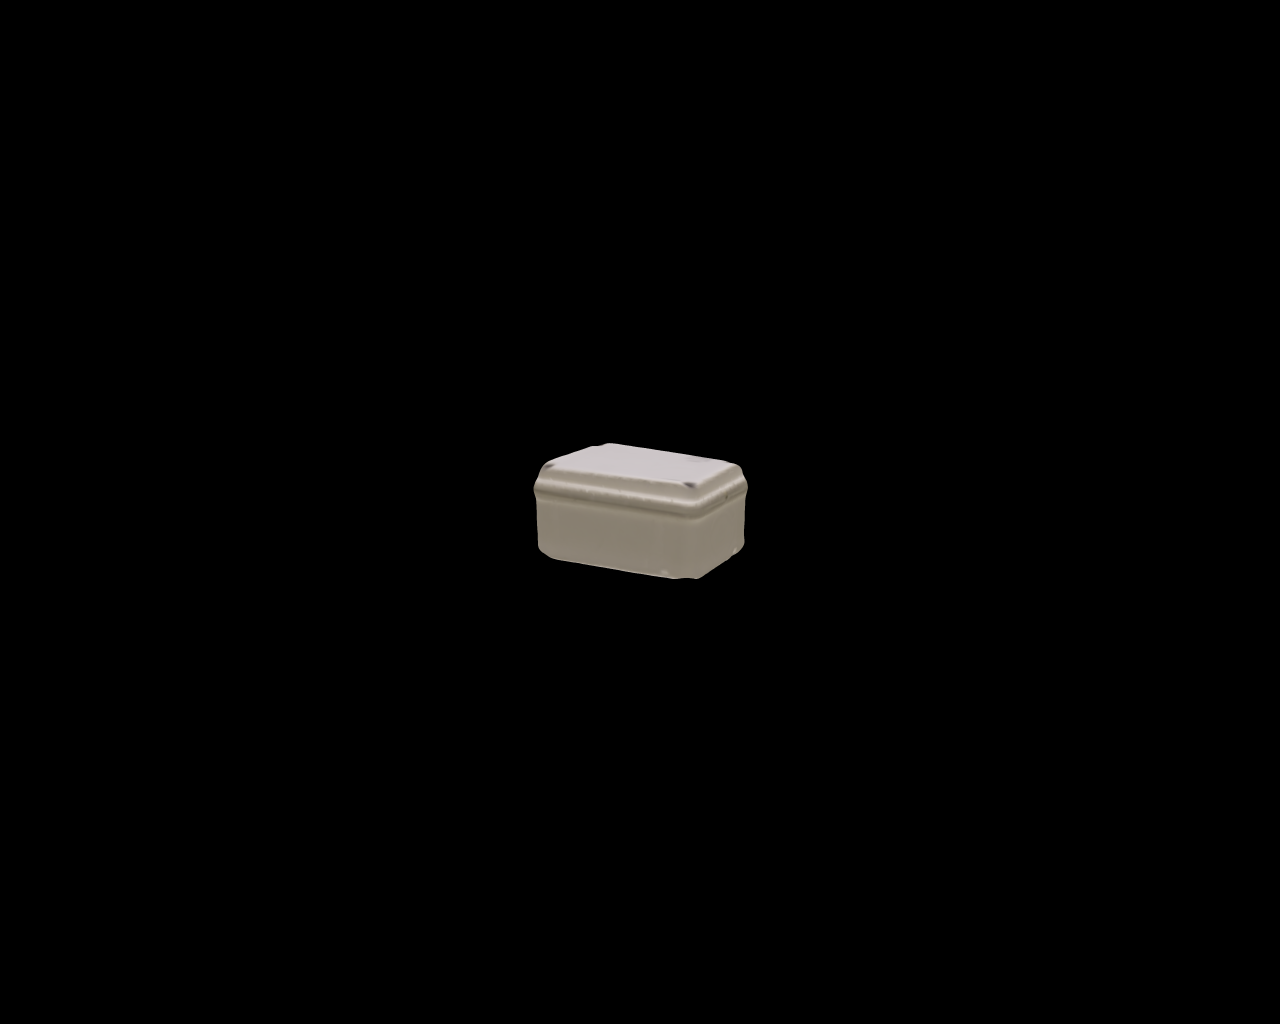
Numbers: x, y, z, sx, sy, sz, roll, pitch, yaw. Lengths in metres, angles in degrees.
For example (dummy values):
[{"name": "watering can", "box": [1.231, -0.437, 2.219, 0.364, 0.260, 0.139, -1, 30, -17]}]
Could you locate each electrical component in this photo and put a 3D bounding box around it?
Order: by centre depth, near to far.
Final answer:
[{"name": "electrical component", "box": [0.001, -0.003, 0.650, 0.113, 0.057, 0.078, 9, 19, 29]}]
